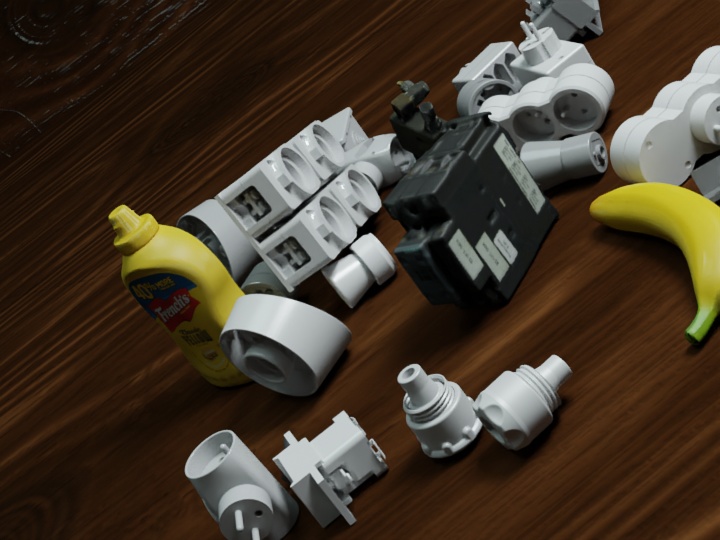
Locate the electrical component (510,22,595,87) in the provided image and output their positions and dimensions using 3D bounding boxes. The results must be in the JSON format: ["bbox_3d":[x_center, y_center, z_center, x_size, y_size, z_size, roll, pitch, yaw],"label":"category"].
[{"bbox_3d":[0.180,-0.210,1.049,0.047,0.075,0.083,-39,24,-3],"label":"electrical component"}]

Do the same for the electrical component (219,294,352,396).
[{"bbox_3d":[-0.063,0.057,0.881,0.099,0.099,0.064,-10,42,46],"label":"electrical component"}]

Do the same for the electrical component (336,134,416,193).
[{"bbox_3d":[0.009,-0.101,1.125,0.077,0.043,0.079,-14,33,41],"label":"electrical component"}]

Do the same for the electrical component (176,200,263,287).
[{"bbox_3d":[-0.153,-0.023,1.147,0.099,0.099,0.064,-3,35,52],"label":"electrical component"}]

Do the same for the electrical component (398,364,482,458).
[{"bbox_3d":[0.048,0.089,0.709,0.048,0.062,0.048,-30,25,16],"label":"electrical component"}]

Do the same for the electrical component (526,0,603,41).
[{"bbox_3d":[0.216,-0.288,1.152,0.063,0.079,0.121,-49,16,31],"label":"electrical component"}]

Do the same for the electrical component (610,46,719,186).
[{"bbox_3d":[0.258,-0.112,0.796,0.138,0.052,0.074,-41,24,-10],"label":"electrical component"}]

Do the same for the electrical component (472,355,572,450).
[{"bbox_3d":[0.105,0.080,0.673,0.062,0.043,0.043,-41,24,-11],"label":"electrical component"}]

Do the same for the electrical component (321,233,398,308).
[{"bbox_3d":[0.000,0.000,0.956,0.055,0.045,0.045,-39,24,-4],"label":"electrical component"}]

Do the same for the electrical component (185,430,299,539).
[{"bbox_3d":[-0.079,0.161,0.737,0.044,0.077,0.079,-35,24,5],"label":"electrical component"}]

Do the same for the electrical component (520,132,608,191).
[{"bbox_3d":[0.172,-0.091,0.893,0.065,0.044,0.044,-11,35,37],"label":"electrical component"}]

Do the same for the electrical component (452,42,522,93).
[{"bbox_3d":[0.129,-0.201,1.136,0.066,0.047,0.077,-45,25,-17],"label":"electrical component"}]

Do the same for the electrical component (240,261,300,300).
[{"bbox_3d":[-0.086,0.023,1.022,0.055,0.055,0.047,-25,23,25],"label":"electrical component"}]

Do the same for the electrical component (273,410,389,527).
[{"bbox_3d":[-0.019,0.134,0.744,0.064,0.042,0.081,-38,25,-7],"label":"electrical component"}]

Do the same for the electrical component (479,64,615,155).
[{"bbox_3d":[0.169,-0.152,0.987,0.138,0.052,0.073,-17,32,40],"label":"electrical component"}]

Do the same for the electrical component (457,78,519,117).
[{"bbox_3d":[0.127,-0.163,1.066,0.055,0.055,0.047,-38,20,-1],"label":"electrical component"}]

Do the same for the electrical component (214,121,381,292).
[{"bbox_3d":[-0.048,-0.068,1.005,0.060,0.105,0.186,-35,8,23],"label":"electrical component"}]

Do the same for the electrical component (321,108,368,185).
[{"bbox_3d":[-0.038,-0.130,1.236,0.100,0.048,0.099,-27,26,21],"label":"electrical component"}]
